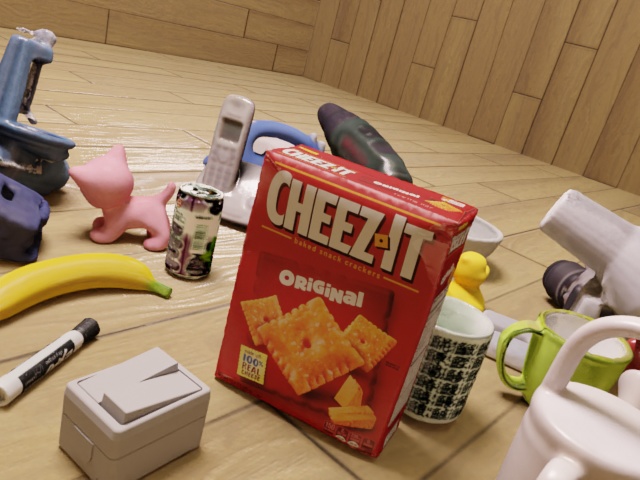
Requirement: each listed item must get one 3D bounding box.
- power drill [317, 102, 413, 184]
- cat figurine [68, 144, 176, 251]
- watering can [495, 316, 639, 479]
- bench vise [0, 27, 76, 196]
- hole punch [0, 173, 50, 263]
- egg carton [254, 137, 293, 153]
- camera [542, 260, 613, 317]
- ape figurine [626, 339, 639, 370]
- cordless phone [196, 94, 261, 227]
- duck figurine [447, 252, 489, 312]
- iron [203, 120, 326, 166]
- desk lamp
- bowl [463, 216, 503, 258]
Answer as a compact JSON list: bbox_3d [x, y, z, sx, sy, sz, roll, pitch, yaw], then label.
[{"bbox_3d":[0.036,-0.071,0.817,0.076,0.208,0.228,1,24,-33],"label":"power drill"},{"bbox_3d":[-0.242,-0.056,0.709,0.128,0.118,0.067,8,21,-20],"label":"cat figurine"},{"bbox_3d":[0.192,0.139,0.398,0.100,0.194,0.173,22,21,17],"label":"watering can"},{"bbox_3d":[-0.375,-0.144,0.695,0.121,0.220,0.207,14,20,-3],"label":"bench vise"},{"bbox_3d":[-0.346,-0.036,0.617,0.101,0.091,0.108,6,22,-25],"label":"hole punch"},{"bbox_3d":[-0.074,-0.166,1.191,0.149,0.069,0.107,31,25,37],"label":"egg carton"},{"bbox_3d":[0.412,0.077,0.857,0.143,0.101,0.136,9,21,-17],"label":"camera"},{"bbox_3d":[0.403,0.137,0.705,0.078,0.092,0.075,-6,29,-45],"label":"ape figurine"},{"bbox_3d":[-0.105,-0.114,0.863,0.147,0.185,0.094,17,20,5],"label":"cordless phone"},{"bbox_3d":[0.191,0.057,0.770,0.105,0.086,0.077,-5,28,-44],"label":"duck figurine"},{"bbox_3d":[-0.072,-0.149,1.043,0.259,0.141,0.118,4,23,-28],"label":"iron"},{"bbox_3d":[0.307,0.062,0.657,0.202,0.213,0.118,22,21,18],"label":"desk lamp"},{"bbox_3d":[0.214,-0.002,0.958,0.167,0.075,0.167,14,20,-5],"label":"bowl"}]
